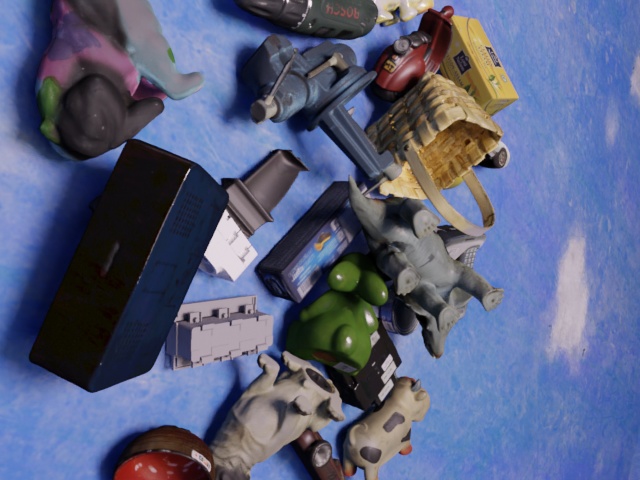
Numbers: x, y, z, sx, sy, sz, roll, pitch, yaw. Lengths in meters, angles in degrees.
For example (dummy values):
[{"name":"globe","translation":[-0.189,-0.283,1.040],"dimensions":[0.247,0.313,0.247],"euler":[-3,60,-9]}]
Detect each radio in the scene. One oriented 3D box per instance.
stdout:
[{"name":"radio","translation":[-0.180,0.027,0.542],"dimensions":[0.229,0.073,0.131],"euler":[-65,170,-3]}]

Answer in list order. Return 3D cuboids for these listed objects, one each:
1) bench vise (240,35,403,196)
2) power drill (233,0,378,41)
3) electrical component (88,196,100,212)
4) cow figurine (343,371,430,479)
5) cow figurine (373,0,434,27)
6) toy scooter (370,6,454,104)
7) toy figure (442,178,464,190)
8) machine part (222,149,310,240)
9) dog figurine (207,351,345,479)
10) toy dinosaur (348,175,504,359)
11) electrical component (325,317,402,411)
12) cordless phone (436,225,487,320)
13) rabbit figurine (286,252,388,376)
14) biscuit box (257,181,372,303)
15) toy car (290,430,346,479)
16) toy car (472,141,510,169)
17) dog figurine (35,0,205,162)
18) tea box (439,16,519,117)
[{"name":"bench vise","translation":[0.018,-0.165,0.708],"dimensions":[0.240,0.129,0.224],"euler":[50,34,-7]},{"name":"power drill","translation":[-0.014,-0.367,0.692],"dimensions":[0.232,0.086,0.207],"euler":[2,82,-43]},{"name":"electrical component","translation":[-0.206,-0.047,0.600],"dimensions":[0.094,0.021,0.063],"euler":[-45,123,-30]},{"name":"cow figurine","translation":[0.116,0.307,0.913],"dimensions":[0.195,0.086,0.127],"euler":[-25,118,-39]},{"name":"cow figurine","translation":[0.110,-0.385,0.837],"dimensions":[0.167,0.068,0.098],"euler":[-29,108,-39]},{"name":"toy scooter","translation":[0.156,-0.299,0.851],"dimensions":[0.184,0.075,0.135],"euler":[-35,159,-40]},{"name":"toy figure","translation":[0.207,-0.173,0.944],"dimensions":[0.089,0.082,0.179],"euler":[-39,125,-21]},{"name":"machine part","translation":[-0.075,-0.070,0.704],"dimensions":[0.084,0.039,0.139],"euler":[49,59,-11]},{"name":"dog figurine","translation":[-0.072,0.257,0.718],"dimensions":[0.190,0.121,0.172],"euler":[-53,139,9]},{"name":"toy dinosaur","translation":[0.130,0.017,0.783],"dimensions":[0.131,0.192,0.404],"euler":[-41,120,-5]},{"name":"electrical component","translation":[0.072,0.205,0.872],"dimensions":[0.115,0.058,0.134],"euler":[-42,122,-30]},{"name":"cordless phone","translation":[0.235,0.066,0.998],"dimensions":[0.146,0.089,0.184],"euler":[-6,104,-44]},{"name":"rabbit figurine","translation":[0.031,0.085,0.761],"dimensions":[0.121,0.159,0.170],"euler":[17,63,0]},{"name":"biscuit box","translation":[-0.002,-0.002,0.774],"dimensions":[0.203,0.063,0.059],"euler":[-48,125,-28]},{"name":"toy car","translation":[0.007,0.343,0.803],"dimensions":[0.053,0.089,0.201],"euler":[-41,120,-28]},{"name":"toy car","translation":[0.295,-0.190,1.029],"dimensions":[0.201,0.074,0.056],"euler":[29,79,-42]},{"name":"dog figurine","translation":[-0.228,-0.208,0.507],"dimensions":[0.191,0.109,0.219],"euler":[-46,119,-27]},{"name":"tea box","translation":[0.266,-0.302,0.945],"dimensions":[0.098,0.068,0.169],"euler":[-16,77,-42]}]
